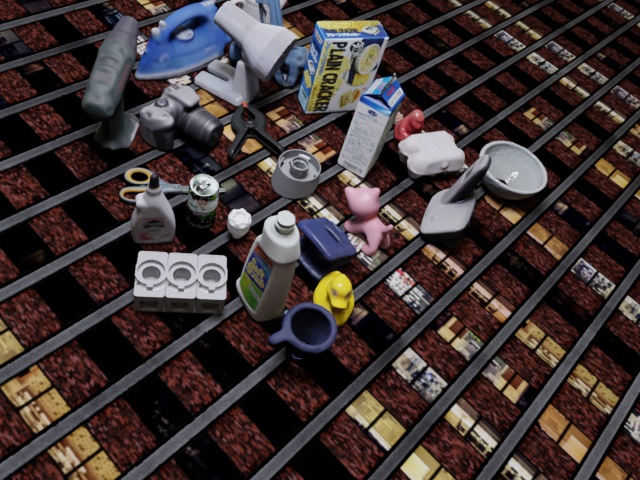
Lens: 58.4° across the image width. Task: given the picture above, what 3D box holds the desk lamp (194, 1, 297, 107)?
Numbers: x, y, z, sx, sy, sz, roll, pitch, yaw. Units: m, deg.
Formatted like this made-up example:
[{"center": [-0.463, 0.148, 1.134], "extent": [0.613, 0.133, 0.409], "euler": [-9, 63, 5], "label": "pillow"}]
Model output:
[{"center": [-0.166, -0.405, 1.269], "extent": [0.203, 0.213, 0.118], "euler": [28, 52, 5], "label": "desk lamp"}]

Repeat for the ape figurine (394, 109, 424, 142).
[{"center": [0.218, -0.269, 1.360], "extent": [0.078, 0.092, 0.076], "euler": [-18, 61, -27], "label": "ape figurine"}]

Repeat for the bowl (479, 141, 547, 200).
[{"center": [0.441, -0.151, 1.349], "extent": [0.167, 0.074, 0.167], "euler": [8, 53, -11], "label": "bowl"}]

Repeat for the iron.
[{"center": [-0.322, -0.472, 1.319], "extent": [0.118, 0.141, 0.259], "euler": [38, 53, 13], "label": "iron"}]

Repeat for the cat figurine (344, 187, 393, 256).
[{"center": [0.099, -0.051, 1.146], "extent": [0.067, 0.117, 0.127], "euler": [-27, 65, -31], "label": "cat figurine"}]

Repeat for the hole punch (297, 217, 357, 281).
[{"center": [0.010, 0.004, 1.096], "extent": [0.101, 0.091, 0.108], "euler": [-29, 67, -32], "label": "hole punch"}]

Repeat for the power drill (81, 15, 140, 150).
[{"center": [-0.400, -0.291, 1.119], "extent": [0.076, 0.208, 0.229], "euler": [11, 52, -8], "label": "power drill"}]

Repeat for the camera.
[{"center": [-0.279, -0.250, 1.193], "extent": [0.136, 0.101, 0.143], "euler": [34, 52, 10], "label": "camera"}]

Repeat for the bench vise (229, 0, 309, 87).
[{"center": [-0.101, -0.485, 1.344], "extent": [0.208, 0.219, 0.121], "euler": [6, 53, -12], "label": "bench vise"}]

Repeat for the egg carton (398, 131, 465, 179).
[{"center": [0.259, -0.197, 1.332], "extent": [0.151, 0.069, 0.107], "euler": [-12, 59, -24], "label": "egg carton"}]

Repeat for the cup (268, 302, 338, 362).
[{"center": [-0.036, 0.169, 0.957], "extent": [0.118, 0.095, 0.091], "euler": [-15, 60, -25], "label": "cup"}]

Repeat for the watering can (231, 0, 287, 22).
[{"center": [-0.146, -0.610, 1.441], "extent": [0.101, 0.194, 0.173], "euler": [35, 53, 11], "label": "watering can"}]

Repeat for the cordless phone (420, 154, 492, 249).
[{"center": [0.287, -0.085, 1.184], "extent": [0.094, 0.185, 0.148], "euler": [24, 51, 2], "label": "cordless phone"}]

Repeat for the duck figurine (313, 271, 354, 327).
[{"center": [0.032, 0.095, 1.038], "extent": [0.077, 0.086, 0.104], "euler": [9, 52, -10], "label": "duck figurine"}]

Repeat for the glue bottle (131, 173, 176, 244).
[{"center": [-0.290, -0.056, 0.999], "extent": [0.078, 0.173, 0.037], "euler": [-7, 56, -20], "label": "glue bottle"}]
